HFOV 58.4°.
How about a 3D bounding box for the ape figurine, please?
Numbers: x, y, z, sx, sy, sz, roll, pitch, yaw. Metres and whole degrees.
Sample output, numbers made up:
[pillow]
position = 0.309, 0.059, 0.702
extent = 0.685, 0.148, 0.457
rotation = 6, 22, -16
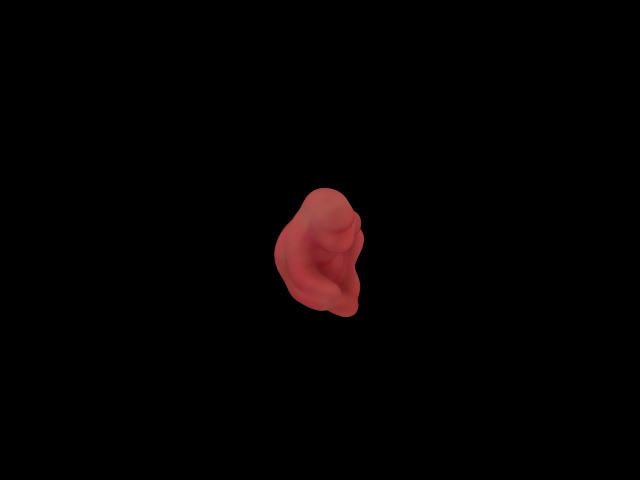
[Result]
[ape figurine]
position = 0.004, 0.001, 0.400
extent = 0.076, 0.092, 0.078
rotation = 33, 61, 21
